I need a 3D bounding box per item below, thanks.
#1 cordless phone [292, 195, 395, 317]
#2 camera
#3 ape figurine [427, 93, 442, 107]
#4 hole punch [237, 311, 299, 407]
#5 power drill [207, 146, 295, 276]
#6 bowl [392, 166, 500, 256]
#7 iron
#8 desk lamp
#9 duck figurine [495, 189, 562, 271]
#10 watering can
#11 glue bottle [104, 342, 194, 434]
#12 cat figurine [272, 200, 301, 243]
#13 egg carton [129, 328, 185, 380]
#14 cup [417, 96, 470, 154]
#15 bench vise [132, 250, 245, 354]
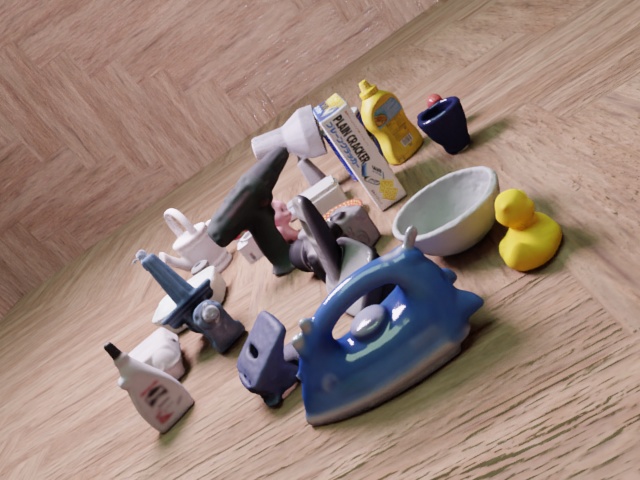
[{"bbox_3d":[0.023,0.018,0.848,0.094,0.185,0.147,-42,21,-13],"label":"cordless phone"},{"bbox_3d":[0.009,0.004,1.022,0.136,0.101,0.143,-8,35,53],"label":"camera"},{"bbox_3d":[0.257,-0.268,1.217,0.078,0.092,0.076,-41,21,-10],"label":"ape figurine"},{"bbox_3d":[-0.077,0.168,0.823,0.101,0.091,0.108,-42,21,-13],"label":"hole punch"},{"bbox_3d":[-0.101,-0.043,1.149,0.230,0.209,0.075,-42,21,-13],"label":"power drill"},{"bbox_3d":[0.193,-0.029,0.829,0.167,0.075,0.167,-32,21,14],"label":"bowl"},{"bbox_3d":[0.053,0.103,0.679,0.258,0.142,0.118,-36,21,2],"label":"iron"},{"bbox_3d":[-0.050,-0.188,1.371,0.203,0.214,0.118,-32,21,12],"label":"desk lamp"},{"bbox_3d":[0.247,-0.020,0.708,0.077,0.086,0.105,-22,25,36],"label":"duck figurine"},{"bbox_3d":[-0.319,0.006,1.418,0.100,0.194,0.173,-21,26,37],"label":"watering can"},{"bbox_3d":[-0.284,0.227,0.916,0.078,0.173,0.037,-47,23,-24],"label":"glue bottle"},{"bbox_3d":[-0.099,-0.033,1.254,0.067,0.118,0.128,-20,26,38],"label":"cat figurine"},{"bbox_3d":[-0.312,0.233,1.099,0.107,0.069,0.150,-40,21,-8],"label":"egg carton"},{"bbox_3d":[0.243,-0.218,1.126,0.092,0.095,0.117,-43,21,-14],"label":"cup"},{"bbox_3d":[-0.239,0.097,1.054,0.206,0.220,0.122,-15,30,46],"label":"bench vise"}]
